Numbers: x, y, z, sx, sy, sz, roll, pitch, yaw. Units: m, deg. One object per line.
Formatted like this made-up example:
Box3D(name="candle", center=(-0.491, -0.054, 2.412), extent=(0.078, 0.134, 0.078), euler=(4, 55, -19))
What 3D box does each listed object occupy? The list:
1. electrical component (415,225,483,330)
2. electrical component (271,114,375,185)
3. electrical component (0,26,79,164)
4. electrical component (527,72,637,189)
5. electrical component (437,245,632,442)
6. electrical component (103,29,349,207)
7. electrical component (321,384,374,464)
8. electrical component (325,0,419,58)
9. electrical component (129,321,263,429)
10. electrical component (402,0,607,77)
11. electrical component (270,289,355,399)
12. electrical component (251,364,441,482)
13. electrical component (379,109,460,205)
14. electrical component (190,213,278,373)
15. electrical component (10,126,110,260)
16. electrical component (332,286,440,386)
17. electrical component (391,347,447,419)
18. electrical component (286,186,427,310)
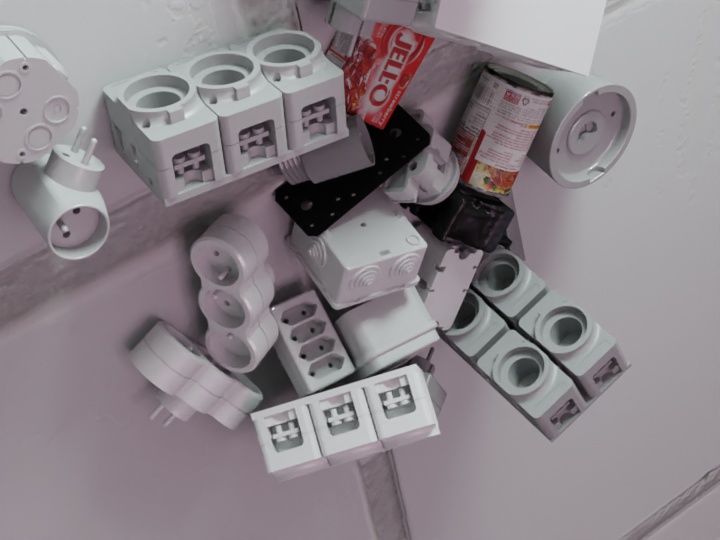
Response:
Box3D(name="electrical component", center=(0.068, 0.005, 1.027), extent=(0.050, 0.056, 0.089), euler=(1, 121, -40))
Box3D(name="electrical component", center=(-0.033, -0.093, 0.867), extent=(0.081, 0.043, 0.043), euler=(-16, 139, 13))
Box3D(name="electrical component", center=(-0.226, -0.113, 0.696), extent=(0.080, 0.051, 0.080), euler=(-22, 133, -25))
Box3D(name="electrical component", center=(0.202, -0.138, 1.022), extent=(0.108, 0.060, 0.108), euler=(-22, 133, -25))
Box3D(name="electrical component", center=(0.154, 0.062, 1.044), extent=(0.105, 0.186, 0.060), euler=(-43, 139, -4))
Box3D(name="electrical component", center=(-0.095, -0.117, 0.772), extent=(0.150, 0.089, 0.061), euler=(-24, 134, -23))
Box3D(name="electrical component", center=(0.000, 0.130, 1.048), extent=(0.076, 0.083, 0.047), euler=(-41, 138, -7))
Box3D(name="electrical component", center=(-0.003, -0.195, 0.791), extent=(0.047, 0.083, 0.075), euler=(-3, 123, -38))
Box3D(name="electrical component", center=(-0.151, 0.105, 0.927), extent=(0.073, 0.052, 0.138), euler=(-47, 139, 1))
Box3D(name="electrical component", center=(0.116, -0.228, 0.860), extent=(0.186, 0.060, 0.105), euler=(6, 100, -42))
Box3D(name="electrical component", center=(-0.053, 0.071, 0.973), extent=(0.047, 0.083, 0.076), euler=(-25, 172, -23))
Box3D(name="electrical component", center=(-0.010, 0.137, 0.957), extent=(0.150, 0.061, 0.089), euler=(-17, 169, 4))
Box3D(name="electrical component", center=(0.051, -0.091, 0.933), extent=(0.057, 0.058, 0.078), euler=(35, 63, -50))
Box3D(name="electrical component", center=(-0.096, 0.012, 0.901), extent=(0.073, 0.052, 0.138), euler=(-54, 149, -47))
Box3D(name="electrical component", center=(-0.200, -0.060, 0.739), extent=(0.043, 0.077, 0.079), euler=(10, 114, -43))
Box3D(name="electrical component", center=(0.015, 0.064, 0.987), extent=(0.078, 0.057, 0.113), euler=(-24, 171, -23))
Box3D(name="electrical component", center=(0.053, 0.110, 1.097), extent=(0.047, 0.066, 0.076), euler=(52, 55, -48))
Box3D(name="electrical component", center=(-0.002, -0.023, 0.917), extent=(0.100, 0.099, 0.048), euler=(-17, 143, -30))
